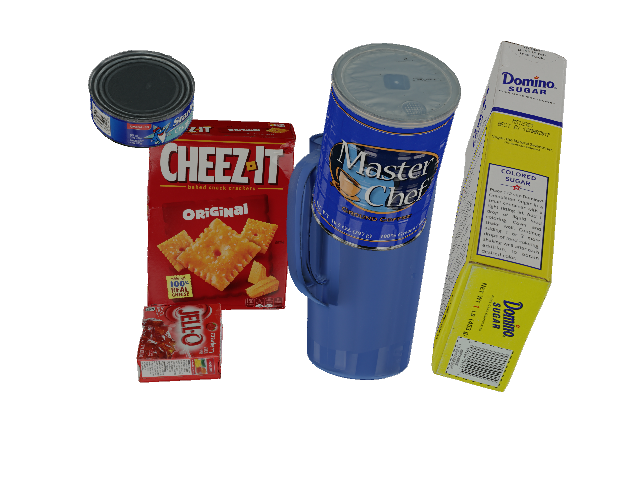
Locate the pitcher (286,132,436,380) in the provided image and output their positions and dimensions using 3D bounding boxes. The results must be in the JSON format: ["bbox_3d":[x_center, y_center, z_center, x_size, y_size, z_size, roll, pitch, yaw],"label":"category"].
[{"bbox_3d":[0.039,0.014,1.080,0.149,0.243,0.145,4,14,0],"label":"pitcher"}]

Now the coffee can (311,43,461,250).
[{"bbox_3d":[0.051,-0.076,0.882,0.102,0.140,0.103,5,45,-5],"label":"coffee can"}]

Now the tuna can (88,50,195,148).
[{"bbox_3d":[-0.146,-0.116,0.877,0.086,0.086,0.034,0,-40,-9],"label":"tuna can"}]

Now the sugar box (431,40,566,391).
[{"bbox_3d":[0.099,-0.017,0.575,0.048,0.176,0.093,15,-42,4],"label":"sugar box"}]

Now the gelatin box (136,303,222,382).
[{"bbox_3d":[-0.126,0.091,0.971,0.073,0.030,0.089,-2,29,-2],"label":"gelatin box"}]

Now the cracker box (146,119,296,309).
[{"bbox_3d":[-0.116,-0.026,1.224,0.164,0.214,0.072,1,22,-8],"label":"cracker box"}]
